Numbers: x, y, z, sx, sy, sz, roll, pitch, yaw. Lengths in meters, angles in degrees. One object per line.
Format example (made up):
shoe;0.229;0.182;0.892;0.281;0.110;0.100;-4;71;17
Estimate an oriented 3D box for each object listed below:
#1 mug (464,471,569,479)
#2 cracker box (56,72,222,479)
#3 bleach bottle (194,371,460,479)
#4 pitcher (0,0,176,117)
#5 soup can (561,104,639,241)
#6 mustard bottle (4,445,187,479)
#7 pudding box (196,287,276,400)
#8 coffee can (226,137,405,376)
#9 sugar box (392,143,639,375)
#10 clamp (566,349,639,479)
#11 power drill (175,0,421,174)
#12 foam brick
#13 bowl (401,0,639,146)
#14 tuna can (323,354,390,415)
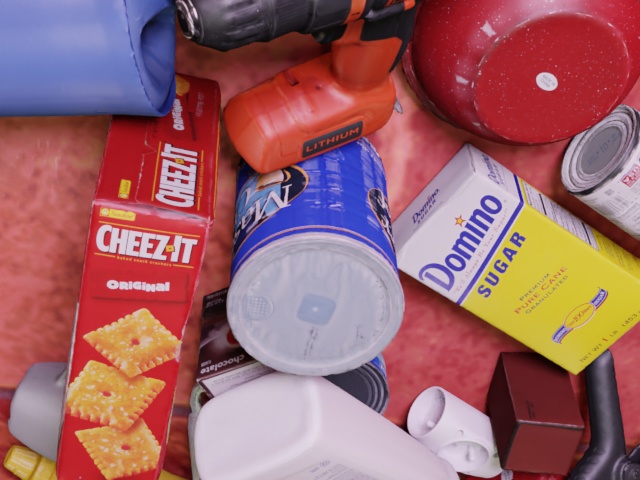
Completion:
mug;0.159;0.222;0.853;0.117;0.093;0.081;-45;114;-11
cracker box;-0.113;0.023;0.667;0.072;0.164;0.214;9;125;-11
bleach bottle;0.026;0.170;0.764;0.103;0.068;0.250;-25;141;23
pitcher;-0.204;-0.130;0.575;0.243;0.145;0.149;-3;126;4
soup can;0.216;-0.034;0.694;0.102;0.068;0.069;30;119;-21
mustard bottle;-0.165;0.212;0.863;0.191;0.058;0.096;30;125;-20
pudding box;-0.027;0.060;0.741;0.114;0.090;0.039;-23;123;14
coffee can;-0.004;0.001;0.668;0.103;0.140;0.103;-1;125;-1
sugar box;0.142;0.017;0.742;0.176;0.048;0.093;29;120;-21
clamp;0.241;0.174;0.818;0.120;0.039;0.171;14;89;-11
power drill;0.001;-0.105;0.566;0.184;0.057;0.188;-23;166;-22
foam brick;0.160;0.129;0.802;0.053;0.078;0.051;6;126;-4
bowl;0.130;-0.110;0.632;0.162;0.055;0.162;-3;133;-3
tuna can;0.009;0.108;0.810;0.086;0.033;0.086;-1;125;-1
